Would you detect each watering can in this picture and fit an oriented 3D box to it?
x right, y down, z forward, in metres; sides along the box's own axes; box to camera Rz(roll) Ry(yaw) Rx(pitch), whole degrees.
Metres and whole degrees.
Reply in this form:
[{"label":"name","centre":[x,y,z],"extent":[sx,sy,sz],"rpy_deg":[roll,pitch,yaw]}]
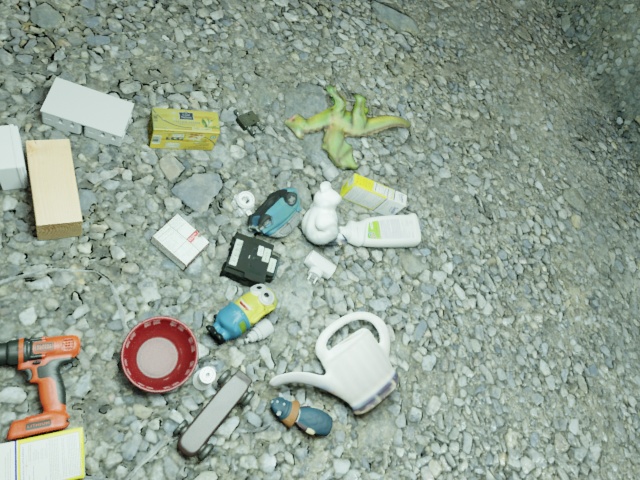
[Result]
[{"label":"watering can","centre":[0.058,0.321,1.248],"extent":[0.352,0.102,0.225],"rpy_deg":[-31,83,-33]}]

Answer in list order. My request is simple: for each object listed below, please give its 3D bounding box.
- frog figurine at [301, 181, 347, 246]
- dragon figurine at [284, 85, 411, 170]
[{"label":"frog figurine","centre":[0.004,-0.069,1.373],"extent":[0.123,0.156,0.140],"rpy_deg":[-12,35,1]},{"label":"dragon figurine","centre":[0.092,-0.329,1.596],"extent":[0.409,0.121,0.245],"rpy_deg":[16,78,-16]}]
